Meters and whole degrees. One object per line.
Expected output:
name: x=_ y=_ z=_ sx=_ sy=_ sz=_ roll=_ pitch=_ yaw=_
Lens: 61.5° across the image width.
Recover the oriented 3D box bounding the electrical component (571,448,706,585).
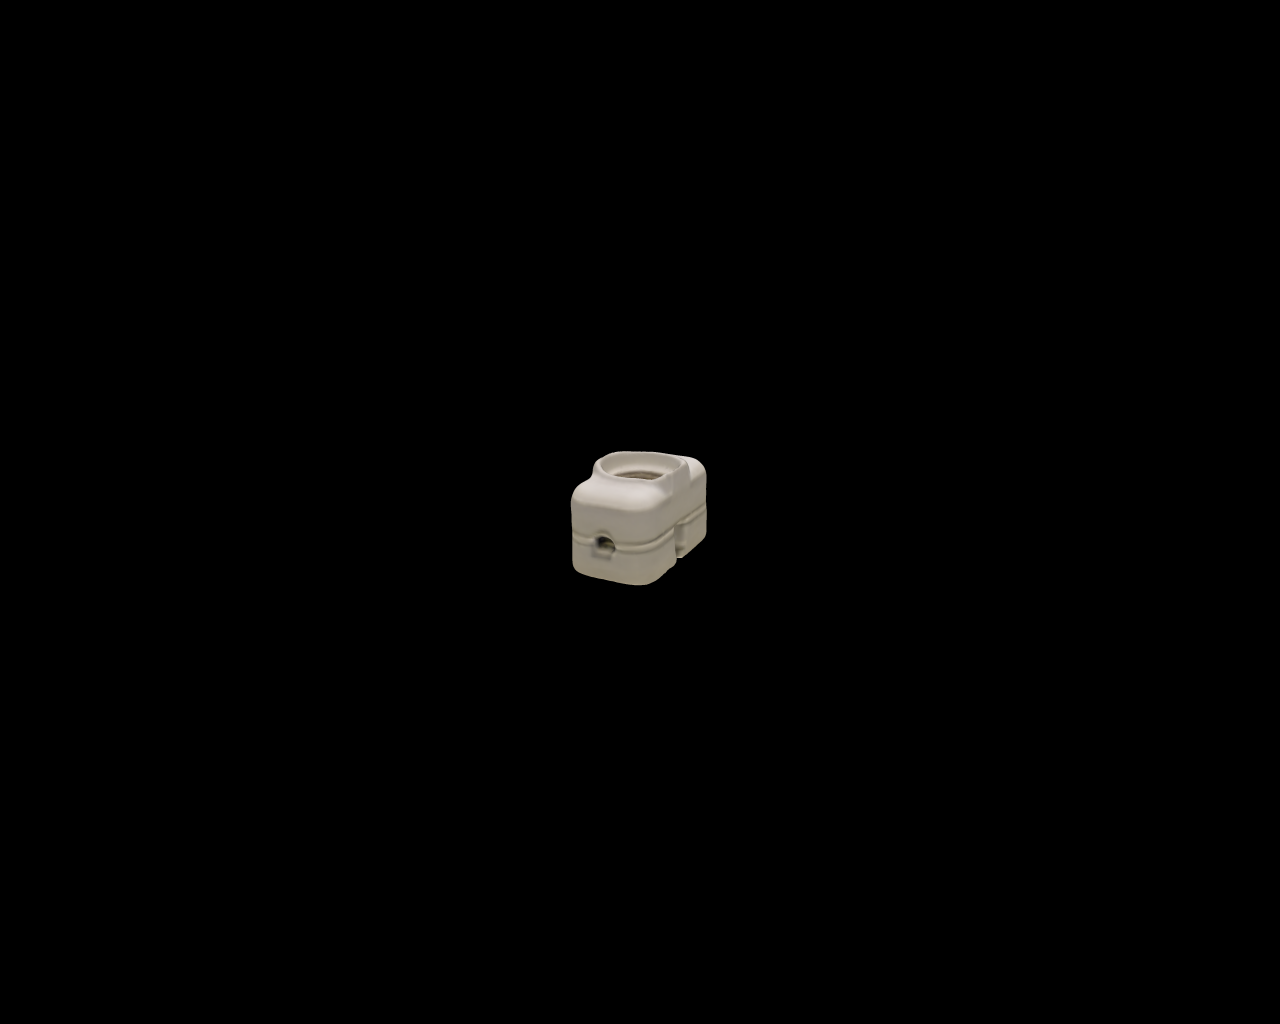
electrical component: x=0.001 y=-0.003 z=0.650 sx=0.054 sy=0.059 sz=0.095 roll=10 pitch=23 yaw=26
